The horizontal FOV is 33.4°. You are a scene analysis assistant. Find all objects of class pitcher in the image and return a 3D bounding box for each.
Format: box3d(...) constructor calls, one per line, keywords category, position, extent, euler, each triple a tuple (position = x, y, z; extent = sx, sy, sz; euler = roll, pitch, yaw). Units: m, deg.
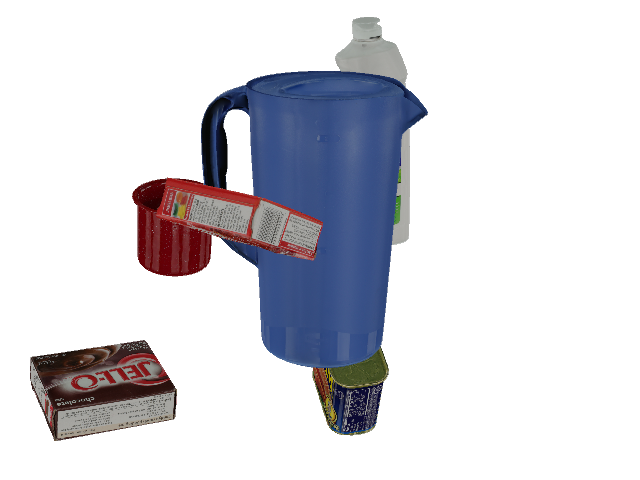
box3d(category="pitcher", position=(-0.007, -0.021, 0.912), extent=(0.144, 0.243, 0.149), euler=(-12, 23, -35))

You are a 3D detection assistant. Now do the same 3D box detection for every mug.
box3d(category="mug", position=(-0.168, -0.018, 1.185), extent=(0.093, 0.081, 0.117), euler=(-17, 34, -36))

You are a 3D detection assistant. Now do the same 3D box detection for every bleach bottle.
box3d(category="bleach bottle", position=(0.046, -0.116, 1.166), extent=(0.102, 0.251, 0.068), euler=(-8, 25, -9))

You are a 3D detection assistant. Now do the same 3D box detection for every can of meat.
box3d(category="can of meat", position=(0.027, 0.132, 1.070), extent=(0.057, 0.084, 0.102), euler=(-6, 44, -12))

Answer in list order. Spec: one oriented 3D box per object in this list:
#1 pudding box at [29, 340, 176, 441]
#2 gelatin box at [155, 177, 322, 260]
box3d(category="pudding box", position=(-0.196, 0.134, 0.963), extent=(0.113, 0.039, 0.090), euler=(-9, 28, -25))
box3d(category="gelatin box", position=(-0.050, -0.013, 0.692), extent=(0.073, 0.030, 0.089), euler=(14, -3, 28))
